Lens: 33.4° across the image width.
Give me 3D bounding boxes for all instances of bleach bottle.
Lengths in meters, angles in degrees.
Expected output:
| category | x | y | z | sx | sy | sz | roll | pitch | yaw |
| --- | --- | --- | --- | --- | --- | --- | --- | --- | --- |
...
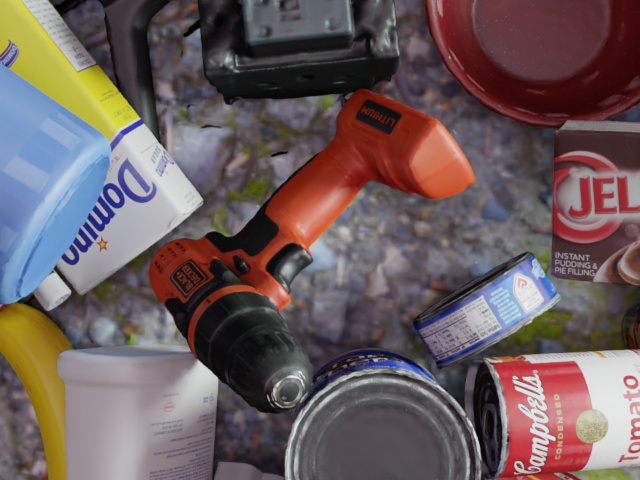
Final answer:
| category | x | y | z | sx | sy | sz | roll | pitch | yaw |
| --- | --- | --- | --- | --- | --- | --- | --- | --- | --- |
| bleach bottle | -0.110 | 0.191 | 0.637 | 0.068 | 0.102 | 0.251 | 1 | 89 | 32 |

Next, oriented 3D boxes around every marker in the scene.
| category | x | y | z | sx | sy | sz | roll | pitch | yaw |
| --- | --- | --- | --- | --- | --- | --- | --- | --- | --- |
| marker | -0.195 | -0.009 | 0.646 | 0.020 | 0.020 | 0.121 | -39 | 86 | 0 |

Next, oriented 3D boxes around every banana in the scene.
| category | x | y | z | sx | sy | sz | roll | pitch | yaw |
| --- | --- | --- | --- | --- | --- | --- | --- | --- | --- |
| banana | -0.169 | 0.118 | 0.674 | 0.070 | 0.037 | 0.198 | -25 | 84 | 29 |

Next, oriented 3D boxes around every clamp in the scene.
| category | x | y | z | sx | sy | sz | roll | pitch | yaw |
| --- | --- | --- | --- | --- | --- | --- | --- | --- | --- |
| clamp | -0.131 | -0.153 | 0.678 | 0.164 | 0.036 | 0.210 | 33 | 93 | 0 |

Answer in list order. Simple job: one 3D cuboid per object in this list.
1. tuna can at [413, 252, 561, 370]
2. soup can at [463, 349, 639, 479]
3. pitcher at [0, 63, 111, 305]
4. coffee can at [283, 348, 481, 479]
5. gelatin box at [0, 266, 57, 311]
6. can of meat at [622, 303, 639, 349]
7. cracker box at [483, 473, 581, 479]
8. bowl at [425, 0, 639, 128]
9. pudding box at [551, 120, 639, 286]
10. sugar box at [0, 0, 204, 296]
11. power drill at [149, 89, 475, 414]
| category | x | y | z | sx | sy | sz | roll | pitch | yaw |
| --- | --- | --- | --- | --- | --- | --- | --- | --- | --- |
| tuna can | 0.099 | 0.042 | 0.644 | 0.086 | 0.086 | 0.034 | -31 | 87 | 0 |
| soup can | 0.140 | 0.098 | 0.603 | 0.102 | 0.068 | 0.068 | -2 | 88 | -9 |
| pitcher | -0.237 | -0.074 | 0.561 | 0.243 | 0.149 | 0.145 | 32 | 106 | -2 |
| coffee can | 0.033 | 0.118 | 0.615 | 0.103 | 0.140 | 0.103 | 0 | 88 | 1 |
| gelatin box | -0.219 | 0.005 | 0.660 | 0.073 | 0.030 | 0.089 | -38 | 83 | -34 |
| can of meat | 0.224 | 0.082 | 0.641 | 0.057 | 0.084 | 0.102 | -11 | 88 | 0 |
| cracker box | 0.134 | 0.253 | 0.631 | 0.164 | 0.072 | 0.214 | 26 | 90 | 14 |
| bowl | 0.143 | -0.146 | 0.663 | 0.162 | 0.055 | 0.162 | 0 | 88 | 1 |
| pudding box | 0.190 | -0.021 | 0.610 | 0.114 | 0.039 | 0.090 | 4 | 110 | 20 |
| sugar box | -0.162 | -0.062 | 0.646 | 0.093 | 0.048 | 0.176 | -35 | 96 | 20 |
| power drill | -0.004 | 0.001 | 0.613 | 0.187 | 0.185 | 0.057 | -41 | 123 | -7 |
